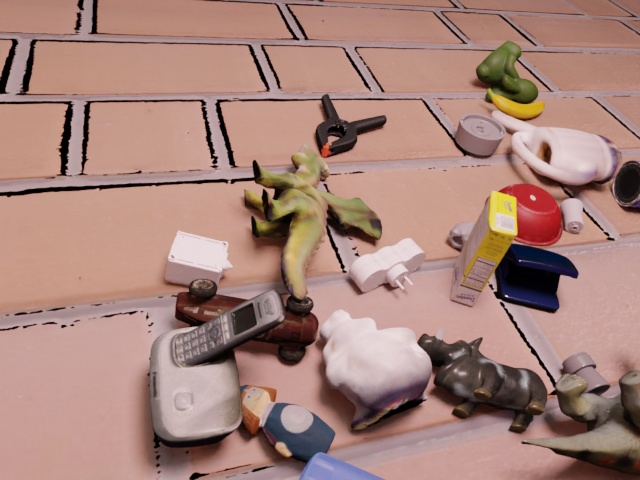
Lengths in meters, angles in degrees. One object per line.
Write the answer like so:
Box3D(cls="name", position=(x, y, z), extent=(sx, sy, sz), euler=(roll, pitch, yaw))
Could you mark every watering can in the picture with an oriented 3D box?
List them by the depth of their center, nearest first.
Box3D(cls="watering can", position=(0.543, -0.221, 1.196), extent=(0.224, 0.101, 0.356), euler=(6, 35, -8))

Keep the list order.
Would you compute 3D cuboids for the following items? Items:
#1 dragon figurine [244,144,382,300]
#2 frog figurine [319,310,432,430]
Box3D(cls="dragon figurine", position=(0.003, -0.045, 0.890), extent=(0.243, 0.119, 0.419), euler=(1, 40, -24))
Box3D(cls="frog figurine", position=(0.068, 0.155, 0.696), extent=(0.138, 0.120, 0.162), euler=(-23, 64, -8))
